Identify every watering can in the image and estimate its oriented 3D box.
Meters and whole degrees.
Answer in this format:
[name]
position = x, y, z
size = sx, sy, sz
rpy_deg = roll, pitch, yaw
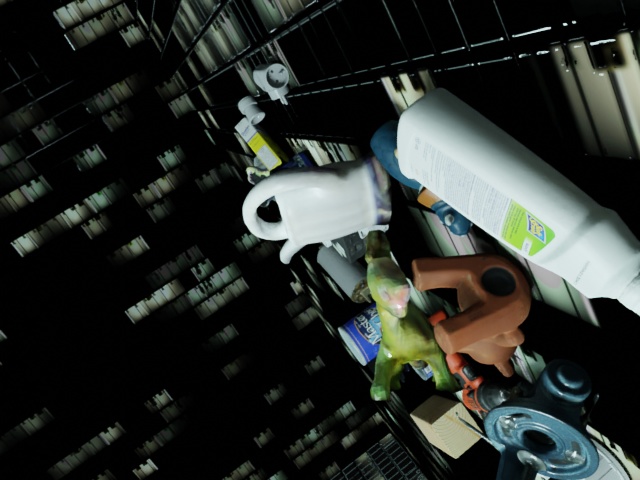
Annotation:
[watering can]
position = 0.002, -0.041, 0.811
size = 0.343, 0.224, 0.105
rpy_deg = 75, 180, -73

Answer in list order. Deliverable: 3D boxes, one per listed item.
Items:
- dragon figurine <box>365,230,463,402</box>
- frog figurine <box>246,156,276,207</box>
[dragon figurine]
position = 0.123, 0.100, 0.767
size = 0.408, 0.122, 0.245
rpy_deg = 32, -133, -78
[frog figurine]
position = -0.124, -0.181, 1.390
size = 0.136, 0.121, 0.163
rpy_deg = 51, -152, -17
